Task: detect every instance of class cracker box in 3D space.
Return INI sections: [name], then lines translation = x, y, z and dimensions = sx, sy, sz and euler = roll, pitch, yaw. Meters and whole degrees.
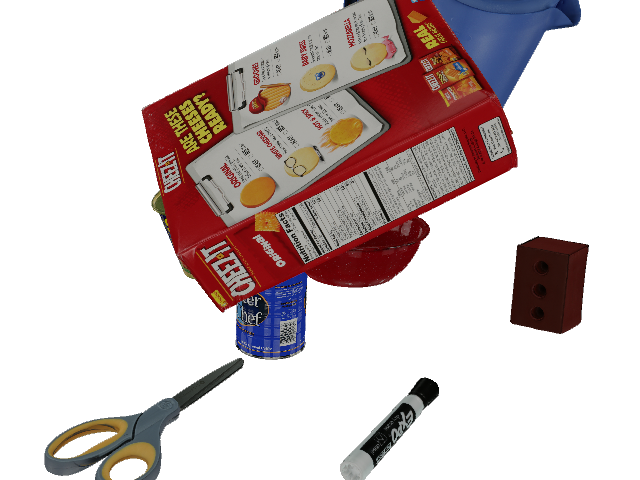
[cracker box]
translation = 0.000, -0.068, 0.703
dimensions = 0.214, 0.072, 0.164
euler = -27, 42, 5

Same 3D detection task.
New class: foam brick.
[foam brick]
translation = 0.212, 0.041, 0.987
dimensions = 0.053, 0.078, 0.051
euler = 11, 17, 32

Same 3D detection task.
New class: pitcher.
[pitcher]
translation = 0.100, -0.159, 0.907
dimensions = 0.144, 0.149, 0.243
euler = -9, -32, -19

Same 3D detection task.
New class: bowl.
[bowl]
translation = 0.032, 0.008, 1.105
dimensions = 0.162, 0.055, 0.162
euler = 1, 17, -1

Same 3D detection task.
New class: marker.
[marker]
translation = 0.053, 0.133, 0.766
dimensions = 0.020, 0.020, 0.120
euler = 0, 24, 36

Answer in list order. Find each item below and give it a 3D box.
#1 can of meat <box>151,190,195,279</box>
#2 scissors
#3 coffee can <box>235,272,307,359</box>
[can of meat]
translation = -0.090, -0.007, 0.953
dimensions = 0.102, 0.084, 0.057
euler = 10, 46, 31
[scissors]
translation = -0.118, 0.147, 0.845
dimensions = 0.201, 0.016, 0.096
euler = -18, 35, -35
[coffee can]
translation = -0.070, 0.084, 1.522
dimensions = 0.103, 0.140, 0.103
euler = 2, 22, -1
